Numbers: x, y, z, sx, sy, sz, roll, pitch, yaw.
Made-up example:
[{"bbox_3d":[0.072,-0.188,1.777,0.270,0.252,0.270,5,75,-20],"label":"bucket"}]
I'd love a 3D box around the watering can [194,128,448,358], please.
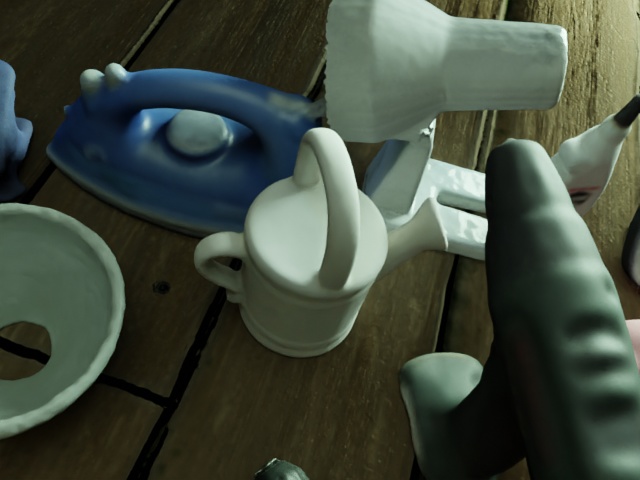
[{"bbox_3d":[0.003,0.000,0.407,0.173,0.194,0.100,-24,66,-24],"label":"watering can"}]

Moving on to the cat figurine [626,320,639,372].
[{"bbox_3d":[0.262,0.098,0.443,0.128,0.118,0.067,8,57,-6],"label":"cat figurine"}]

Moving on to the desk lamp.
[{"bbox_3d":[0.091,-0.098,0.473,0.203,0.213,0.118,14,57,-2],"label":"desk lamp"}]

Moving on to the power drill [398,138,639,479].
[{"bbox_3d":[0.119,0.082,0.370,0.076,0.208,0.229,-4,59,-13],"label":"power drill"}]

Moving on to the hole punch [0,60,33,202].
[{"bbox_3d":[-0.299,-0.091,0.464,0.109,0.091,0.101,3,58,-9],"label":"hole punch"}]

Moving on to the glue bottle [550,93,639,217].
[{"bbox_3d":[0.229,-0.064,0.504,0.078,0.173,0.037,-10,61,-17],"label":"glue bottle"}]

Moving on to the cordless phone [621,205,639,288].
[{"bbox_3d":[0.372,-0.016,0.496,0.147,0.185,0.094,14,57,-2],"label":"cordless phone"}]

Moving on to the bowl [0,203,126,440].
[{"bbox_3d":[-0.217,0.062,0.395,0.167,0.075,0.167,5,58,-8],"label":"bowl"}]

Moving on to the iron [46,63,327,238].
[{"bbox_3d":[-0.108,-0.088,0.470,0.258,0.141,0.118,10,57,-5],"label":"iron"}]
